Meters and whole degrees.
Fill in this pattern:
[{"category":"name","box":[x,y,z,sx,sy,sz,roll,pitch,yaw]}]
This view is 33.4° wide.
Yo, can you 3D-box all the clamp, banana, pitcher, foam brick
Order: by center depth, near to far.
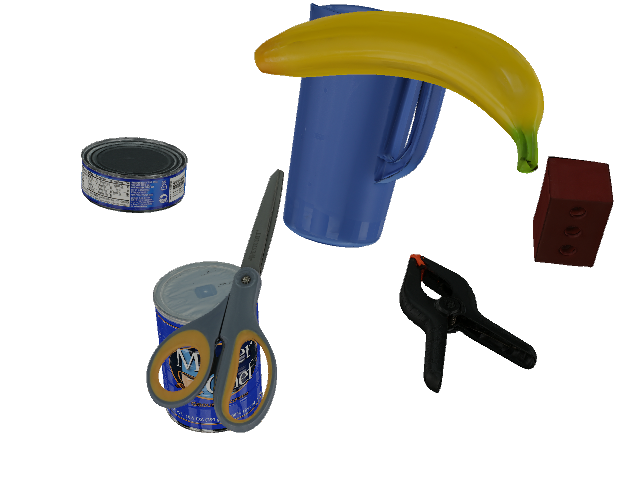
[{"category":"banana","box":[0.052,-0.101,0.613,0.198,0.069,0.037,24,-29,32]},{"category":"foam brick","box":[0.213,-0.024,0.907,0.053,0.078,0.051,6,45,4]},{"category":"clamp","box":[0.140,0.079,1.079,0.120,0.039,0.171,0,45,-19]},{"category":"pitcher","box":[0.041,-0.117,1.110,0.145,0.243,0.149,11,16,-2]}]

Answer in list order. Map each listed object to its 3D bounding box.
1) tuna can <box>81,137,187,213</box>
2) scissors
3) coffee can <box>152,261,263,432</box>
[{"category":"tuna can","box":[-0.153,-0.054,0.874,0.086,0.034,0.086,5,25,-3]},{"category":"scissors","box":[-0.070,0.038,0.737,0.096,0.202,0.016,-5,-32,3]},{"category":"coffee can","box":[-0.111,0.107,1.073,0.103,0.140,0.103,0,33,0]}]
